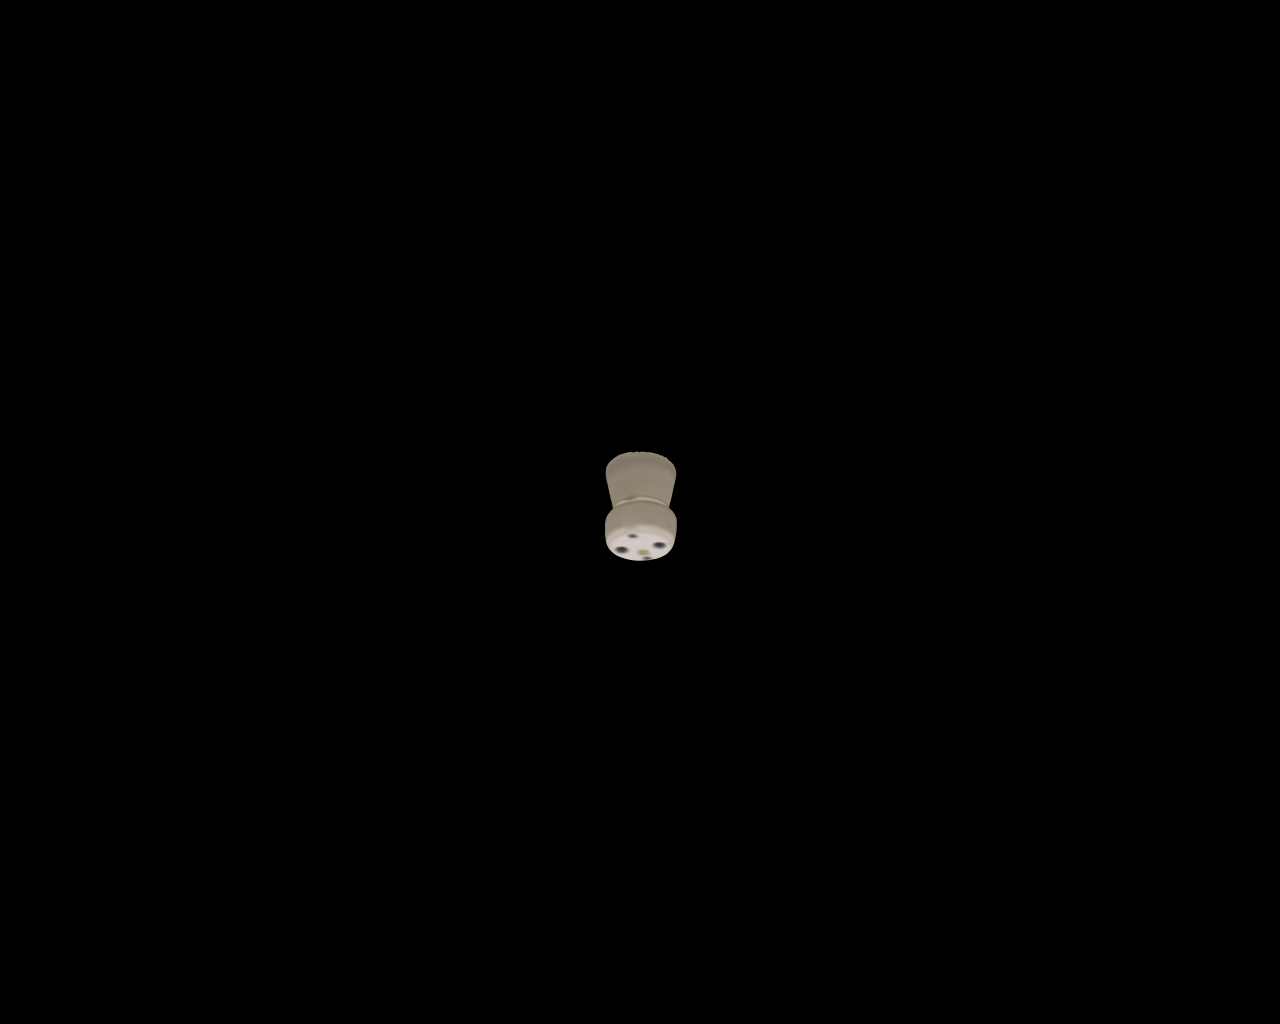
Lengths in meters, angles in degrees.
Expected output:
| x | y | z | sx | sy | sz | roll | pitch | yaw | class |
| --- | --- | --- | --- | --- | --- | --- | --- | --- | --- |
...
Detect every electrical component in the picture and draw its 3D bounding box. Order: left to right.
| x | y | z | sx | sy | sz | roll | pitch | yaw | class |
| --- | --- | --- | --- | --- | --- | --- | --- | --- | --- |
| 0.001 | -0.003 | 0.650 | 0.045 | 0.055 | 0.044 | 0 | -31 | 0 | electrical component |
